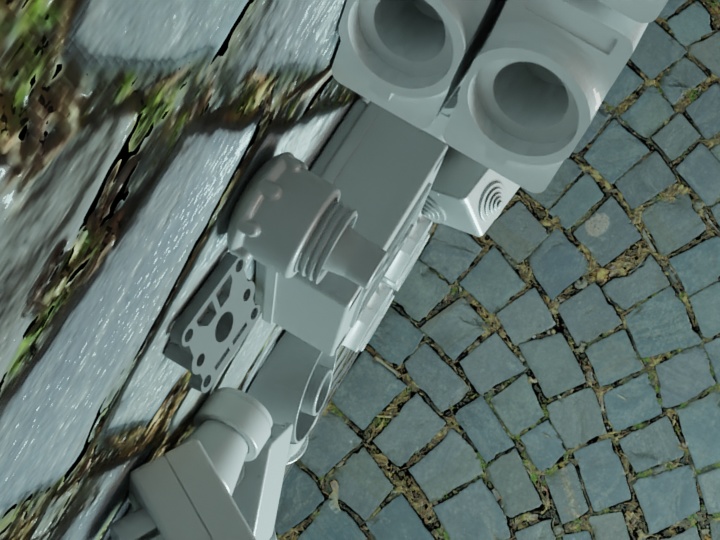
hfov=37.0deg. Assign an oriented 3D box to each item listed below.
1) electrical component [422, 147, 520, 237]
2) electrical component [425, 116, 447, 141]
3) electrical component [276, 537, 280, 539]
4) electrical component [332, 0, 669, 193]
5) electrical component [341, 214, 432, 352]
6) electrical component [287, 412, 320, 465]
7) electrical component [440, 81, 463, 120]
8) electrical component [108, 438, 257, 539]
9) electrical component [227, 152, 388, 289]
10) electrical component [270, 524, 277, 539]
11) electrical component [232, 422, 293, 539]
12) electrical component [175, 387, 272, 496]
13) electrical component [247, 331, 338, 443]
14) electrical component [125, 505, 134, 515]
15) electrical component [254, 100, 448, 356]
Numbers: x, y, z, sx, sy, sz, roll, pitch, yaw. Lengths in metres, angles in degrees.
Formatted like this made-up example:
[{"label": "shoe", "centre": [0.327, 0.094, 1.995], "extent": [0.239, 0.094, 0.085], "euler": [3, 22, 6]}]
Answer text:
[{"label": "electrical component", "centre": [0.072, -0.079, 0.782], "extent": [0.099, 0.100, 0.048], "euler": [-51, 140, -19]}, {"label": "electrical component", "centre": [0.050, -0.112, 0.716], "extent": [0.077, 0.043, 0.079], "euler": [-63, 176, 37]}, {"label": "electrical component", "centre": [-0.129, 0.274, 0.857], "extent": [0.060, 0.105, 0.186], "euler": [-62, 175, 32]}, {"label": "electrical component", "centre": [0.065, -0.122, 0.396], "extent": [0.060, 0.105, 0.186], "euler": [-56, 175, -38]}, {"label": "electrical component", "centre": [0.000, 0.000, 0.797], "extent": [0.105, 0.060, 0.186], "euler": [-60, 176, -2]}, {"label": "electrical component", "centre": [-0.071, 0.136, 0.936], "extent": [0.078, 0.058, 0.057], "euler": [-56, 172, -37]}, {"label": "electrical component", "centre": [0.078, -0.126, 0.536], "extent": [0.060, 0.105, 0.186], "euler": [-58, 176, -18]}, {"label": "electrical component", "centre": [-0.103, 0.137, 0.548], "extent": [0.077, 0.065, 0.047], "euler": [-26, 161, -24]}, {"label": "electrical component", "centre": [-0.019, -0.015, 0.437], "extent": [0.048, 0.062, 0.048], "euler": [-59, 176, -7]}, {"label": "electrical component", "centre": [-0.111, 0.199, 0.842], "extent": [0.079, 0.077, 0.044], "euler": [-121, -155, -52]}, {"label": "electrical component", "centre": [-0.086, 0.154, 0.768], "extent": [0.100, 0.048, 0.099], "euler": [-12, 113, -84]}, {"label": "electrical component", "centre": [-0.083, 0.103, 0.635], "extent": [0.055, 0.045, 0.045], "euler": [-57, 175, -37]}, {"label": "electrical component", "centre": [-0.059, 0.089, 0.867], "extent": [0.099, 0.064, 0.099], "euler": [19, 90, -79]}, {"label": "electrical component", "centre": [-0.109, 0.164, 0.625], "extent": [0.061, 0.062, 0.096], "euler": [-59, 176, -9]}, {"label": "electrical component", "centre": [-0.007, -0.020, 0.591], "extent": [0.108, 0.056, 0.108], "euler": [-58, 176, -19]}]
